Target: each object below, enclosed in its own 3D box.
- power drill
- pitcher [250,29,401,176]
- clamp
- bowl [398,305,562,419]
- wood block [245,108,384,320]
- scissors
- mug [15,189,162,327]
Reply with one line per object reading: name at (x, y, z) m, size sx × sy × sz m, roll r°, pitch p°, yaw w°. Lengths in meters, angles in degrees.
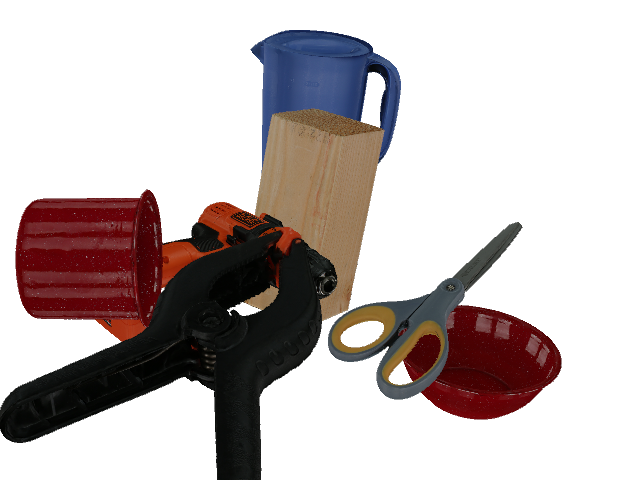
power drill at (-0.102, 0.030, 0.931) m, size 0.187 × 0.057 × 0.185 m, roll -19°, pitch 28°, yaw -33°
pitcher at (-0.002, -0.130, 1.317) m, size 0.144 × 0.243 × 0.149 m, roll -9°, pitch 27°, yaw -29°
clamp at (-0.043, 0.056, 0.479) m, size 0.120 × 0.039 × 0.171 m, roll 29°, pitch 48°, yaw 22°
bowl at (0.148, 0.125, 1.034) m, size 0.162 × 0.055 × 0.162 m, roll 4°, pitch 26°, yaw -2°
wood block at (-0.010, -0.026, 1.126) m, size 0.090 × 0.206 × 0.090 m, roll 21°, pitch 21°, yaw 27°
scissors at (0.076, 0.039, 0.793) m, size 0.096 × 0.016 × 0.201 m, roll 12°, pitch 43°, yaw 22°
mug at (-0.154, 0.012, 0.733) m, size 0.081 × 0.093 × 0.117 m, roll 0°, pitch 0°, yaw 2°
